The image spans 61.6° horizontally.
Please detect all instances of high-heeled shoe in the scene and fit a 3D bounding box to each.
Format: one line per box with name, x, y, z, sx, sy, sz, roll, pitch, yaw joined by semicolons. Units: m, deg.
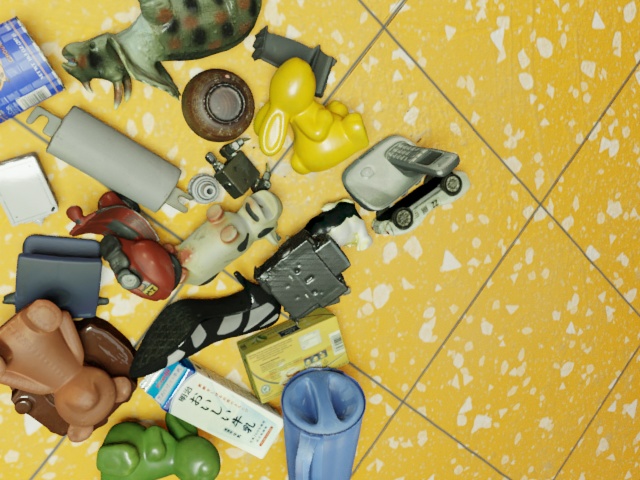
high-heeled shoe;-0.172;0.151;0.856;0.249;0.086;0.145;-41;135;-13

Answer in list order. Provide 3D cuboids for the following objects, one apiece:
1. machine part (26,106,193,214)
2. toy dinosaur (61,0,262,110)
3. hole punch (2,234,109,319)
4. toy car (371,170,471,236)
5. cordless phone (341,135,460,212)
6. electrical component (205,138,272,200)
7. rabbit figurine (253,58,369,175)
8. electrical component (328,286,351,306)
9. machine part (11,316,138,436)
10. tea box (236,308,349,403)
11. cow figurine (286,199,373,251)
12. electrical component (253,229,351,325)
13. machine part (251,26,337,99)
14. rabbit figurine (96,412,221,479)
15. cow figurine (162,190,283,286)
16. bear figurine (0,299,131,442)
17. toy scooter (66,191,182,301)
machine part;-0.290;-0.113;0.766;0.243;0.079;0.079;32;86;-23
toy dinosaur;-0.168;-0.328;0.766;0.405;0.131;0.191;-31;121;-20
hole punch;-0.367;0.059;0.758;0.142;0.092;0.115;4;101;-27
toy car;0.181;-0.066;0.972;0.202;0.074;0.056;-34;109;-14
cordless phone;0.135;-0.103;0.887;0.146;0.184;0.088;-38;115;-13
electrical component;-0.123;-0.111;0.843;0.102;0.045;0.078;55;41;-17
rabbit figurine;-0.028;-0.196;0.841;0.162;0.122;0.173;-26;130;6
electrical component;0.010;0.085;0.954;0.094;0.021;0.063;-13;103;-20
machine part;-0.361;0.201;0.799;0.179;0.056;0.179;-4;100;-23
tea box;-0.046;0.194;0.923;0.170;0.068;0.098;-19;106;-18
cow figurine;-0.002;-0.002;0.908;0.167;0.068;0.098;-26;106;-18
electrical component;-0.021;0.052;0.850;0.134;0.058;0.114;-38;112;7
machine part;-0.043;-0.286;0.863;0.139;0.039;0.084;22;95;-26
rabbit figurine;-0.236;0.337;0.821;0.170;0.159;0.121;6;99;-5
cow figurine;-0.138;-0.003;0.834;0.195;0.127;0.085;-39;71;2
bear figurine;-0.341;0.179;0.705;0.120;0.132;0.195;-43;105;-23
toy scooter;-0.272;0.004;0.730;0.075;0.135;0.184;-38;75;11
